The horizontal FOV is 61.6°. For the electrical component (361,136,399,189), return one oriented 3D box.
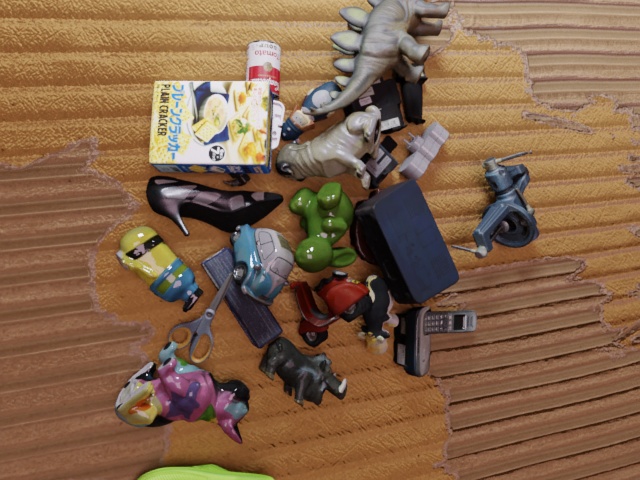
[{"bbox_3d":[0.127,-0.172,1.140,0.119,0.048,0.074,-45,102,-10],"label":"electrical component"}]

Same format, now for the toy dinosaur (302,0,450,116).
[{"bbox_3d":[0.124,-0.393,1.082,0.199,0.105,0.471,24,61,8],"label":"toy dinosaur"}]

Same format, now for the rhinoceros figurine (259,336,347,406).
[{"bbox_3d":[-0.031,0.268,1.080,0.190,0.073,0.112,37,75,-14],"label":"rhinoceros figurine"}]

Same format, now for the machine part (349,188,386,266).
[{"bbox_3d":[0.147,-0.024,1.141,0.179,0.056,0.179,0,90,-15],"label":"machine part"}]

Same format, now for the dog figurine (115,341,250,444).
[{"bbox_3d":[-0.240,0.310,0.998,0.191,0.108,0.219,-44,106,-7],"label":"dog figurine"}]

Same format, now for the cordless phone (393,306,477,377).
[{"bbox_3d":[0.256,0.214,1.159,0.184,0.089,0.146,1,89,-21],"label":"cordless phone"}]

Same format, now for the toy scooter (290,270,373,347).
[{"bbox_3d":[0.009,0.119,1.070,0.184,0.075,0.135,-38,78,26],"label":"toy scooter"}]

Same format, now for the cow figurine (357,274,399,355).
[{"bbox_3d":[0.117,0.154,1.102,0.068,0.098,0.167,4,87,26],"label":"cow figurine"}]

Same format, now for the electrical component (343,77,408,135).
[{"bbox_3d":[0.111,-0.283,1.131,0.115,0.058,0.134,-17,94,-18],"label":"electrical component"}]

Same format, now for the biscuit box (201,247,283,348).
[{"bbox_3d":[-0.153,0.114,1.049,0.063,0.059,0.202,-33,98,-15],"label":"biscuit box"}]

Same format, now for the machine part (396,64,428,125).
[{"bbox_3d":[0.203,-0.319,1.170,0.084,0.039,0.138,-8,90,-25],"label":"machine part"}]

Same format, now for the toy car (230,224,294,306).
[{"bbox_3d":[-0.101,0.035,1.008,0.103,0.109,0.162,-27,54,18],"label":"toy car"}]

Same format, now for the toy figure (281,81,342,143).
[{"bbox_3d":[-0.021,-0.260,1.094,0.154,0.057,0.064,-44,63,-11],"label":"toy figure"}]

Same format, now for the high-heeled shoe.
[{"bbox_3d":[-0.205,-0.087,1.046,0.249,0.086,0.145,-19,64,-32],"label":"high-heeled shoe"}]

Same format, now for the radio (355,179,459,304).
[{"bbox_3d":[0.172,0.008,1.066,0.131,0.073,0.229,-30,97,-28],"label":"radio"}]

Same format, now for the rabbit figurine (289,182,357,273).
[{"bbox_3d":[-0.002,-0.003,1.059,0.158,0.121,0.170,54,46,-43],"label":"rabbit figurine"}]

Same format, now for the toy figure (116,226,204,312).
[{"bbox_3d":[-0.294,0.053,0.998,0.180,0.082,0.089,40,64,-7],"label":"toy figure"}]

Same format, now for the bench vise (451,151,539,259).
[{"bbox_3d":[0.394,-0.057,1.170,0.240,0.129,0.223,-43,121,-31],"label":"bench vise"}]

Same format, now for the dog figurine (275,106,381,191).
[{"bbox_3d":[0.015,-0.192,1.060,0.191,0.121,0.172,14,71,15],"label":"dog figurine"}]

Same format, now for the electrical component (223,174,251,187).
[{"bbox_3d":[-0.172,-0.155,1.056,0.102,0.045,0.078,50,49,-13],"label":"electrical component"}]
